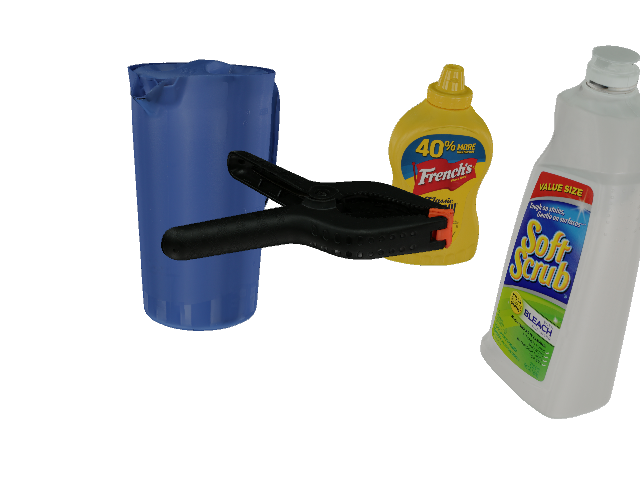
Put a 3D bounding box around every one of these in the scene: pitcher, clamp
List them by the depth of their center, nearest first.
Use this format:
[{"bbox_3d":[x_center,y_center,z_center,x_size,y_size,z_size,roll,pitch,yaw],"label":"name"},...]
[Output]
[{"bbox_3d":[-0.003,-0.026,0.826,0.210,0.036,0.164,3,29,6],"label":"clamp"},{"bbox_3d":[-0.104,-0.047,1.002,0.149,0.243,0.145,-1,15,-11],"label":"pitcher"}]

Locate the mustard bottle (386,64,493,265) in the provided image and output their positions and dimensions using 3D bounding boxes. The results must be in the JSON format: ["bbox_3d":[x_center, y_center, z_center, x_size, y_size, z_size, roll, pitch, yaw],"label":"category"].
[{"bbox_3d":[0.110,-0.071,0.997,0.096,0.192,0.058,2,28,-7],"label":"mustard bottle"}]

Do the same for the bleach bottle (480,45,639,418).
[{"bbox_3d":[0.167,-0.008,0.705,0.068,0.251,0.103,-12,34,-23],"label":"bleach bottle"}]
